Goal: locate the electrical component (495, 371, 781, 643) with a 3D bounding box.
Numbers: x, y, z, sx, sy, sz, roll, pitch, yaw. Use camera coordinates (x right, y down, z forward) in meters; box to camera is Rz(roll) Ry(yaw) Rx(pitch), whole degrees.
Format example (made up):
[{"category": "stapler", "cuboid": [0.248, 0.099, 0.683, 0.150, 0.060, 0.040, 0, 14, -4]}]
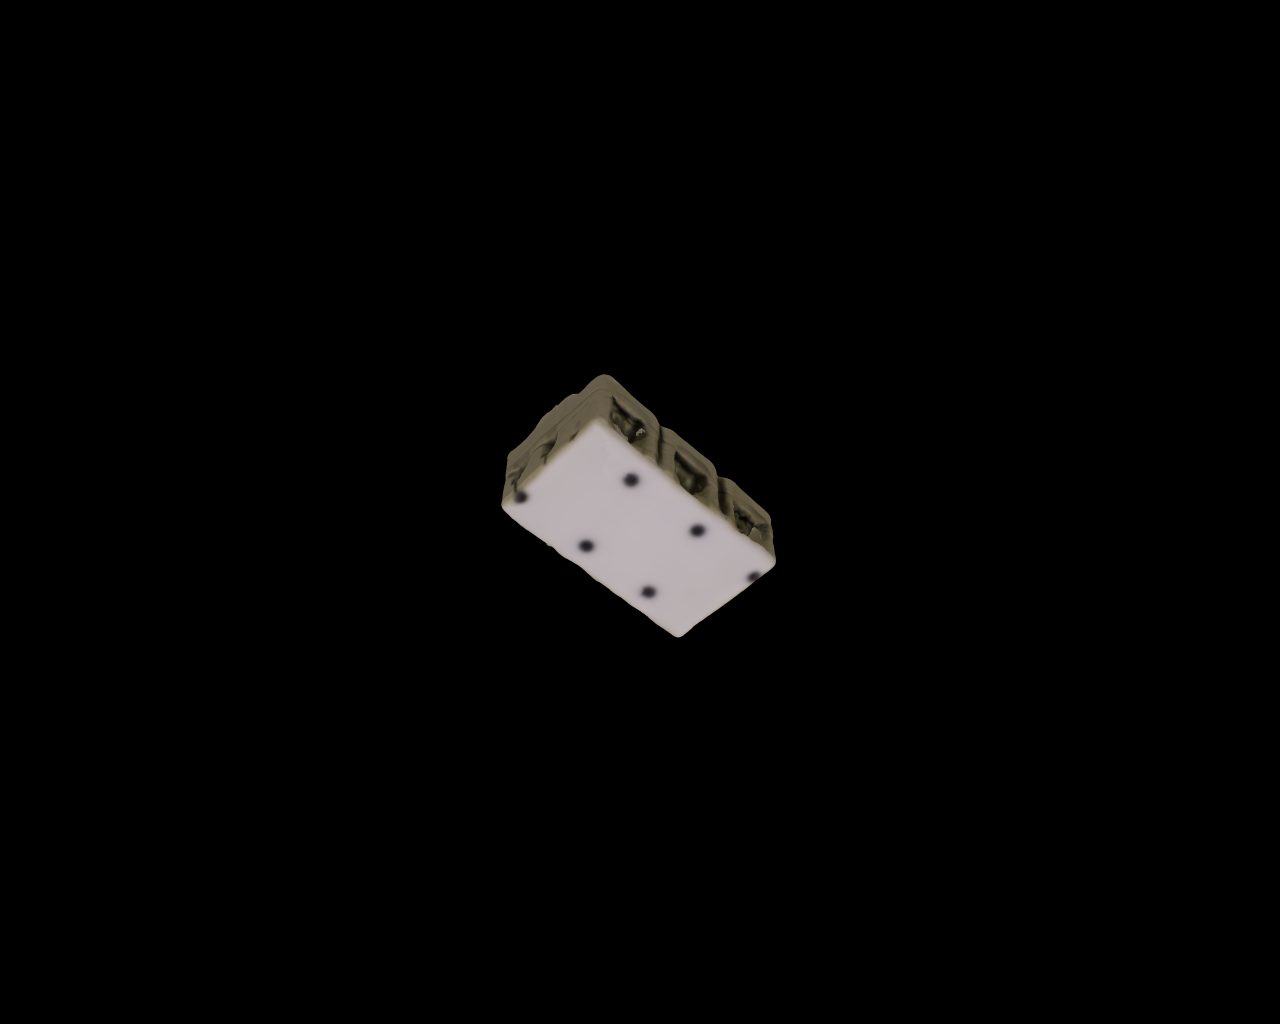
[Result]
[{"category": "electrical component", "cuboid": [0.001, -0.003, 0.650, 0.089, 0.062, 0.150, -39, -62, 25]}]
